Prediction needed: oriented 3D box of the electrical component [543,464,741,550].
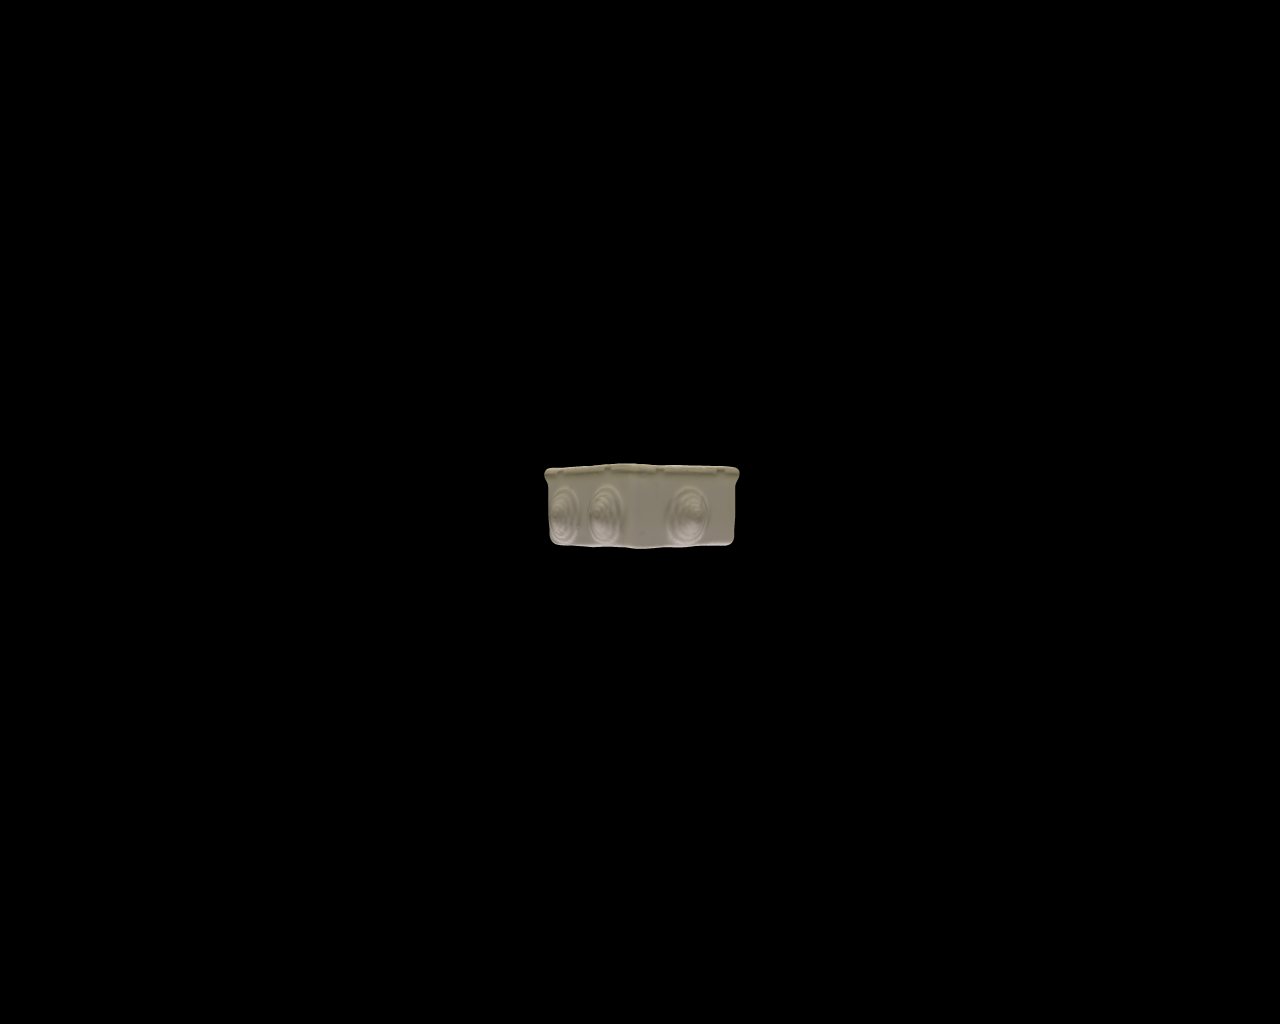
[{"bbox_3d":[0.001,-0.003,0.650,0.100,0.048,0.099,0,0,-39],"label":"electrical component"}]
